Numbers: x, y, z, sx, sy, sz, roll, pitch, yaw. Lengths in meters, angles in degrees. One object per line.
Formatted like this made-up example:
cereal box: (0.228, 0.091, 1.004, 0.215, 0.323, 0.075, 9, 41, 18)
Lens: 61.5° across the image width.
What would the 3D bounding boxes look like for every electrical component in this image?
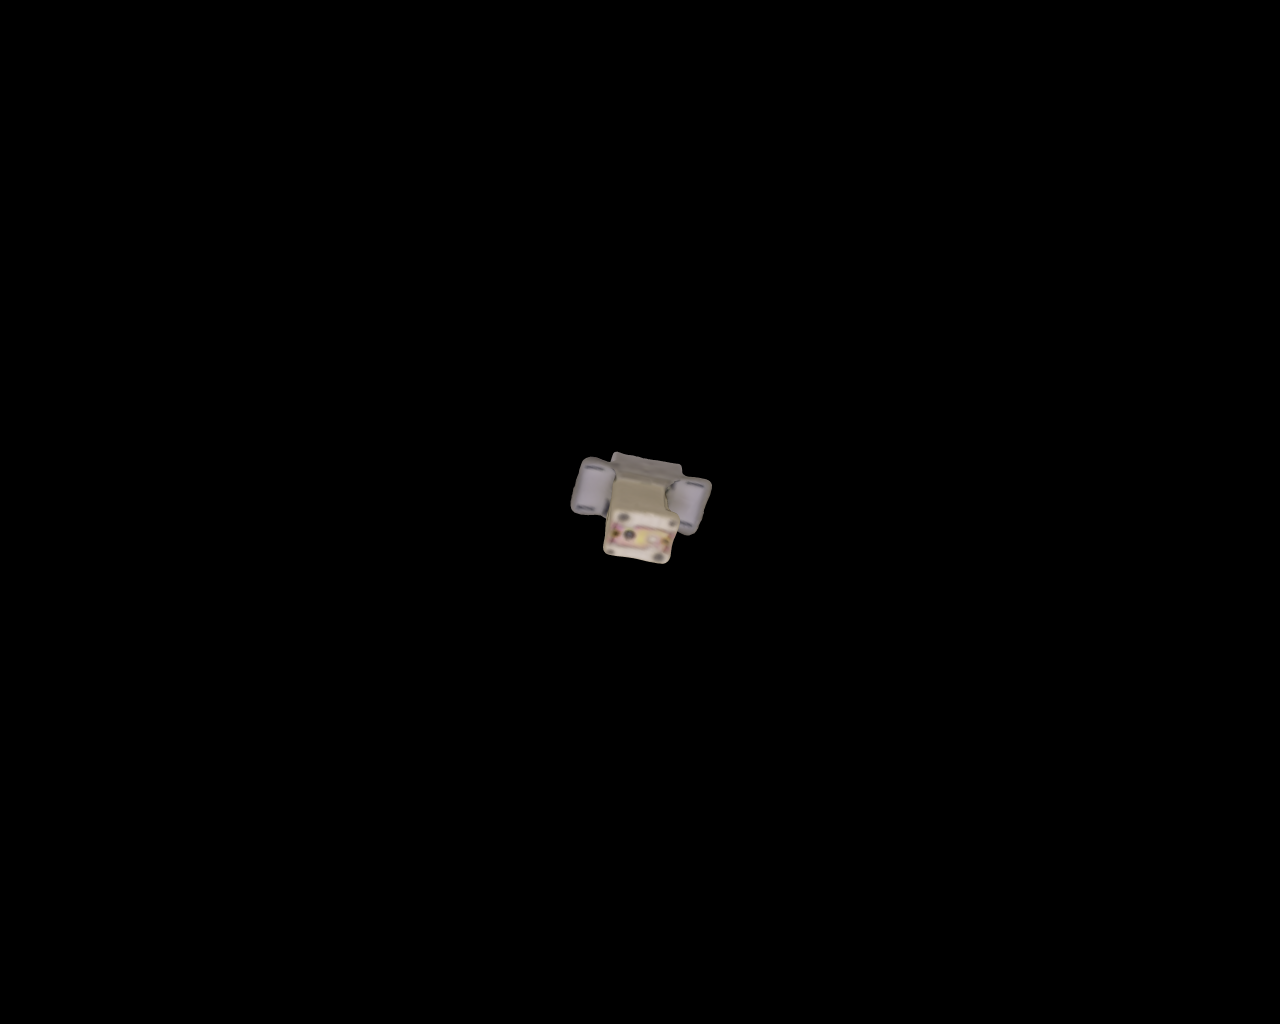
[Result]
electrical component: (0.001, -0.003, 0.650, 0.081, 0.042, 0.064, 10, 37, -8)
